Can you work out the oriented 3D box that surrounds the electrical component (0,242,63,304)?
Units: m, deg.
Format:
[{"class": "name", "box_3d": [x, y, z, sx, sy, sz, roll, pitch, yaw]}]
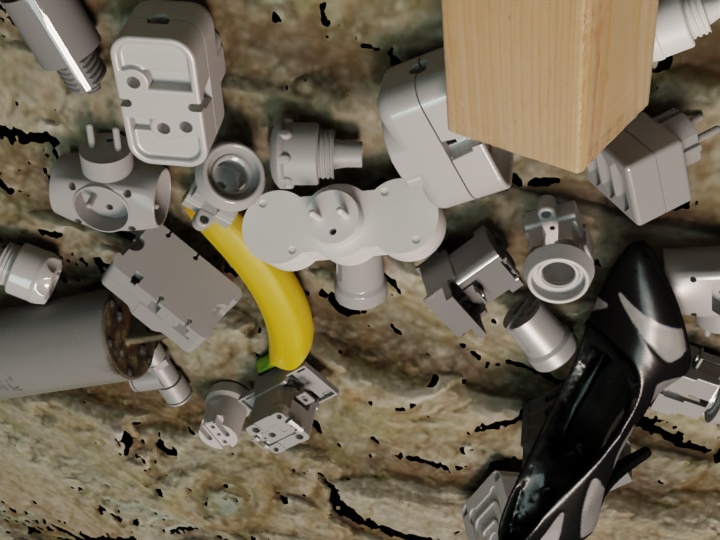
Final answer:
[{"class": "electrical component", "box_3d": [-0.270, -0.002, 0.847, 0.062, 0.043, 0.043, 22, 132, -7]}]

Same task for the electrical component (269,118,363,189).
[{"class": "electrical component", "box_3d": [-0.029, -0.078, 0.727, 0.062, 0.048, 0.048, 1, 132, 2]}]

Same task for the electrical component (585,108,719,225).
[{"class": "electrical component", "box_3d": [0.187, -0.076, 0.675, 0.077, 0.065, 0.047, -27, 127, -4]}]

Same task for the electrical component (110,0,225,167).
[{"class": "electrical component", "box_3d": [-0.121, -0.123, 0.694, 0.054, 0.059, 0.095, 5, 133, 7]}]

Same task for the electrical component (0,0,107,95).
[{"class": "electrical component", "box_3d": [-0.192, -0.149, 0.696, 0.043, 0.043, 0.081, -10, 129, 20]}]

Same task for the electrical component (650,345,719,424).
[{"class": "electrical component", "box_3d": [0.257, 0.088, 0.818, 0.055, 0.048, 0.066, 19, 133, 5]}]

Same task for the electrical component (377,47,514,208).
[{"class": "electrical component", "box_3d": [0.053, -0.090, 0.692, 0.059, 0.053, 0.095, -17, 126, 25]}]

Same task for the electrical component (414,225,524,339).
[{"class": "electrical component", "box_3d": [0.078, 0.005, 0.760, 0.064, 0.081, 0.042, -37, 118, 15]}]

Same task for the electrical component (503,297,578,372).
[{"class": "electrical component", "box_3d": [0.135, 0.048, 0.811, 0.040, 0.040, 0.046, -29, 115, 32]}]

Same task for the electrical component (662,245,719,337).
[{"class": "electrical component", "box_3d": [0.254, 0.018, 0.755, 0.077, 0.043, 0.079, -3, 131, 15]}]

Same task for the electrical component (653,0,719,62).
[{"class": "electrical component", "box_3d": [0.189, -0.146, 0.626, 0.061, 0.035, 0.035, -18, 126, 23]}]

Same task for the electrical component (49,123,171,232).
[{"class": "electrical component", "box_3d": [-0.179, -0.070, 0.764, 0.077, 0.044, 0.079, 8, 133, 5]}]

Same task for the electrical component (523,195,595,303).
[{"class": "electrical component", "box_3d": [0.138, -0.010, 0.745, 0.048, 0.055, 0.066, -14, 127, 23]}]

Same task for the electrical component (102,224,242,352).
[{"class": "electrical component", "box_3d": [-0.144, 0.014, 0.812, 0.089, 0.050, 0.056, 40, 152, -7]}]

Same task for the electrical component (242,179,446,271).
[{"class": "electrical component", "box_3d": [-0.015, -0.033, 0.734, 0.138, 0.052, 0.074, -5, 171, 12]}]

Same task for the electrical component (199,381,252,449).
[{"class": "electrical component", "box_3d": [-0.117, 0.126, 0.928, 0.040, 0.046, 0.040, 6, 133, 6]}]

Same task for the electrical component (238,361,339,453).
[{"class": "electrical component", "box_3d": [-0.062, 0.114, 0.895, 0.081, 0.063, 0.042, -31, 120, 32]}]

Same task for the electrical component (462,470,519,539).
[{"class": "electrical component", "box_3d": [0.139, 0.238, 0.928, 0.057, 0.113, 0.078, 9, 136, -22]}]

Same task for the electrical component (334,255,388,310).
[{"class": "electrical component", "box_3d": [0.000, 0.000, 0.795, 0.040, 0.040, 0.046, 4, 127, 9]}]

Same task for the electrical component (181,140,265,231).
[{"class": "electrical component", "box_3d": [-0.092, -0.061, 0.739, 0.048, 0.066, 0.055, 28, 164, -14]}]
